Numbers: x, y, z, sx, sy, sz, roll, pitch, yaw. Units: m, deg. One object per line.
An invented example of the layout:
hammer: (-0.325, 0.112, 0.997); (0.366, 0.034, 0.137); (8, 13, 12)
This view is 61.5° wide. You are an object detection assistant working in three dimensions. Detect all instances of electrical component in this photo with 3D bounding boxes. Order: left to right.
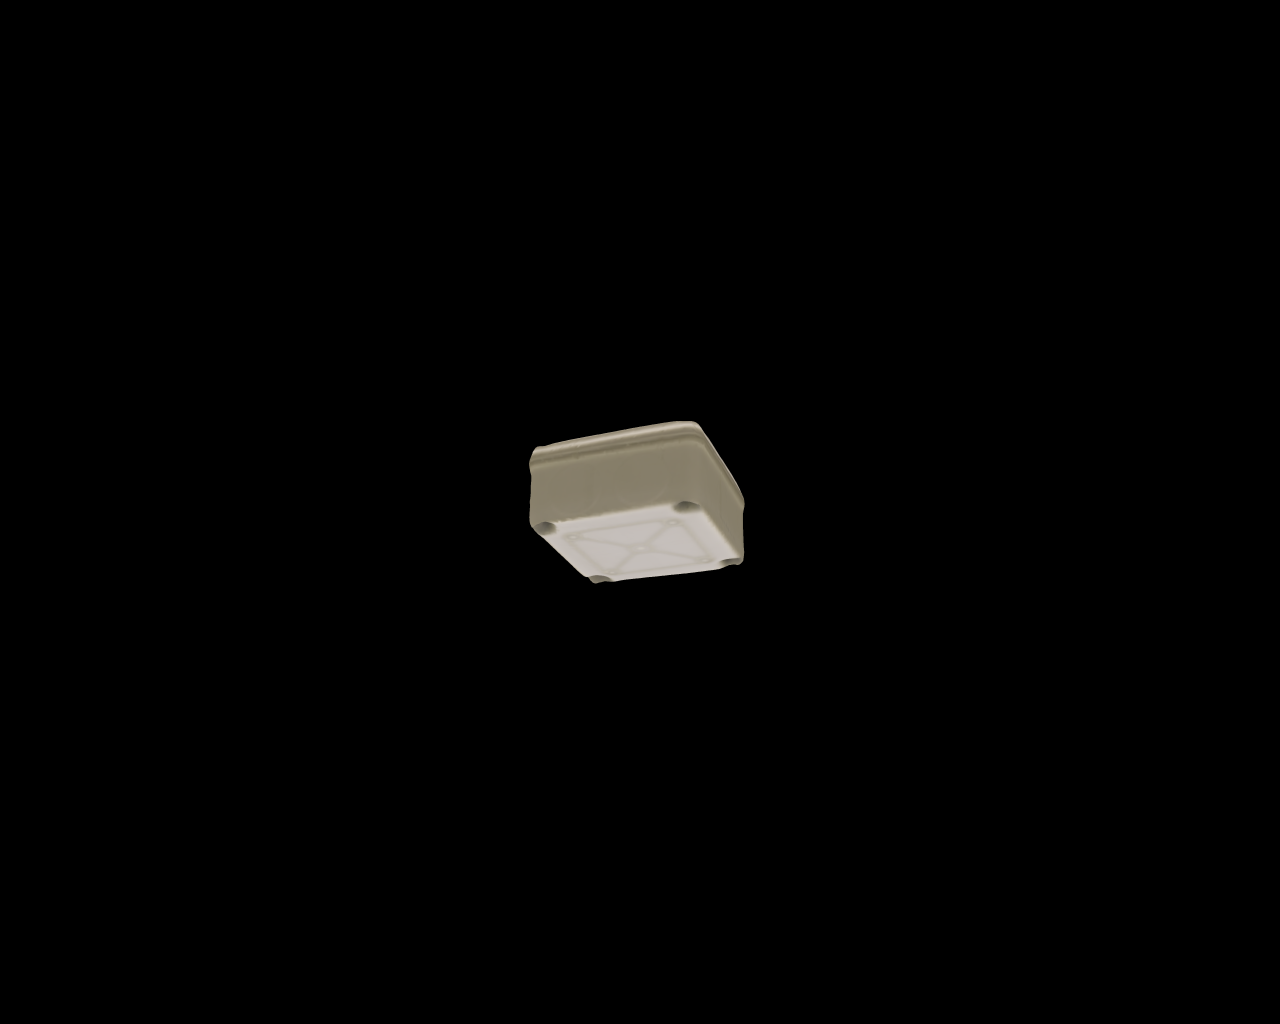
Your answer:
electrical component: (0.001, -0.003, 0.650); (0.109, 0.056, 0.108); (-8, -26, 18)
